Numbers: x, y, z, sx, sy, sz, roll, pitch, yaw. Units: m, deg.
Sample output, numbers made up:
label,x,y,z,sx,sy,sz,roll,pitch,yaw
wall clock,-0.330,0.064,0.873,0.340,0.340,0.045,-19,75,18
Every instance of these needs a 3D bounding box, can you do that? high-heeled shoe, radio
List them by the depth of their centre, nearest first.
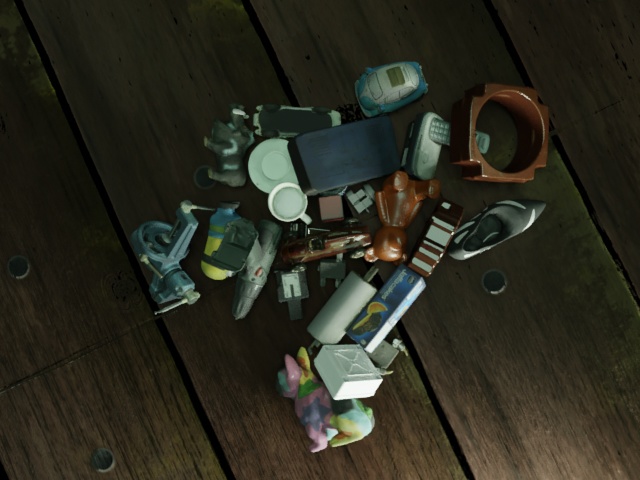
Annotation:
label,x,y,z,sx,sy,sz,roll,pitch,yaw
high-heeled shoe,0.382,-0.031,1.148,0.249,0.145,0.086,-28,88,4
radio,0.056,-0.183,1.170,0.230,0.073,0.131,-16,91,-17

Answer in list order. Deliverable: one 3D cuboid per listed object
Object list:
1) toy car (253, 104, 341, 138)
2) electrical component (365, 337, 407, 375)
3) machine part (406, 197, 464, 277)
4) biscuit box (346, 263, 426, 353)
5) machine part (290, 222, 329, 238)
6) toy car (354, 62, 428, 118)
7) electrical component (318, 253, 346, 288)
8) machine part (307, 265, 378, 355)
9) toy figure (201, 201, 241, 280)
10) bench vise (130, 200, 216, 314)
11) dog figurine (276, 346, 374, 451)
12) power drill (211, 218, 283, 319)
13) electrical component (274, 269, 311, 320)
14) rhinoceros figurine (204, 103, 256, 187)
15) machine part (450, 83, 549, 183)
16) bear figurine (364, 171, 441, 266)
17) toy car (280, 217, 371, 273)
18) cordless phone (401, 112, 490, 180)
label,x,y,z,sx,sy,sz,roll,pitch,yaw
toy car,-0.053,-0.267,1.225,0.202,0.056,0.073,4,96,5
electrical component,0.146,0.252,1.206,0.078,0.045,0.102,42,91,2
machine part,0.242,-0.005,1.147,0.056,0.179,0.179,27,91,7
biscuit box,0.147,0.150,1.187,0.063,0.059,0.202,37,86,28
machine part,-0.003,-0.004,1.225,0.139,0.039,0.084,6,84,5
toy car,0.160,-0.341,1.190,0.162,0.103,0.109,-17,89,5
electrical component,0.027,0.065,1.213,0.063,0.021,0.093,4,118,3
machine part,0.050,0.155,1.199,0.079,0.079,0.243,37,92,3
toy figure,-0.220,0.000,1.218,0.089,0.082,0.180,7,97,23
bench vise,-0.323,0.022,1.179,0.224,0.129,0.240,53,124,27
dog figurine,0.001,0.336,1.177,0.192,0.108,0.219,-26,83,27
power drill,-0.156,0.052,1.150,0.086,0.207,0.232,20,78,20
electrical component,-0.058,0.118,1.220,0.075,0.048,0.119,-13,88,4
rhinoceros figurine,-0.203,-0.216,1.223,0.112,0.073,0.190,1,89,5
machine part,0.382,-0.225,1.152,0.201,0.087,0.201,1,93,-18
bear figurine,0.171,-0.041,1.171,0.120,0.132,0.195,14,84,-18
toy car,0.009,0.009,1.171,0.202,0.053,0.089,-13,72,11
cordless phone,0.280,-0.194,1.195,0.184,0.089,0.146,13,90,-8
